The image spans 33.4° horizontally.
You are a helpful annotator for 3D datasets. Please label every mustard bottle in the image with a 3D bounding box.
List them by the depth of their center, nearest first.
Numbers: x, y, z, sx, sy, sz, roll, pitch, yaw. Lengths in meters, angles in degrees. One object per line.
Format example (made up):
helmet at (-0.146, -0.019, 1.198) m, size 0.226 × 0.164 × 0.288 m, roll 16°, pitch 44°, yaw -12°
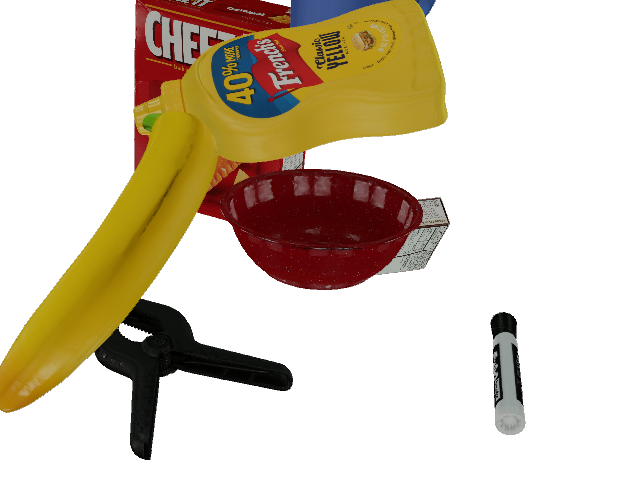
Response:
mustard bottle at (-0.022, -0.095, 0.673) m, size 0.191 × 0.096 × 0.058 m, roll -12°, pitch -38°, yaw 1°

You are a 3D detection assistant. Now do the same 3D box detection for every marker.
marker at (0.126, 0.086, 0.723) m, size 0.020 × 0.020 × 0.121 m, roll 0°, pitch 29°, yaw 8°

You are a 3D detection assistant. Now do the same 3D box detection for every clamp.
clamp at (-0.137, 0.106, 0.989) m, size 0.164 × 0.036 × 0.210 m, roll -16°, pitch 39°, yaw -29°

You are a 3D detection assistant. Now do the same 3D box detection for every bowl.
bowl at (0.000, -0.004, 0.855) m, size 0.162 × 0.055 × 0.162 m, roll 2°, pitch 24°, yaw -1°

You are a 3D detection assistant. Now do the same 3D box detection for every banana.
banana at (-0.093, -0.002, 0.518) m, size 0.037 × 0.197 × 0.070 m, roll 40°, pitch -43°, yaw -20°

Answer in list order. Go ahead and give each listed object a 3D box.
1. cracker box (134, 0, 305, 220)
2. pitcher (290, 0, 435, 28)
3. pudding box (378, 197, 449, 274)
cracker box at (-0.097, -0.128, 1.040) m, size 0.164 × 0.214 × 0.072 m, roll 17°, pitch 33°, yaw 17°
pitcher at (0.040, -0.229, 0.927) m, size 0.145 × 0.243 × 0.149 m, roll 7°, pitch 15°, yaw 7°
pudding box at (0.066, -0.002, 1.099) m, size 0.113 × 0.039 × 0.090 m, roll -8°, pitch -31°, yaw -20°
